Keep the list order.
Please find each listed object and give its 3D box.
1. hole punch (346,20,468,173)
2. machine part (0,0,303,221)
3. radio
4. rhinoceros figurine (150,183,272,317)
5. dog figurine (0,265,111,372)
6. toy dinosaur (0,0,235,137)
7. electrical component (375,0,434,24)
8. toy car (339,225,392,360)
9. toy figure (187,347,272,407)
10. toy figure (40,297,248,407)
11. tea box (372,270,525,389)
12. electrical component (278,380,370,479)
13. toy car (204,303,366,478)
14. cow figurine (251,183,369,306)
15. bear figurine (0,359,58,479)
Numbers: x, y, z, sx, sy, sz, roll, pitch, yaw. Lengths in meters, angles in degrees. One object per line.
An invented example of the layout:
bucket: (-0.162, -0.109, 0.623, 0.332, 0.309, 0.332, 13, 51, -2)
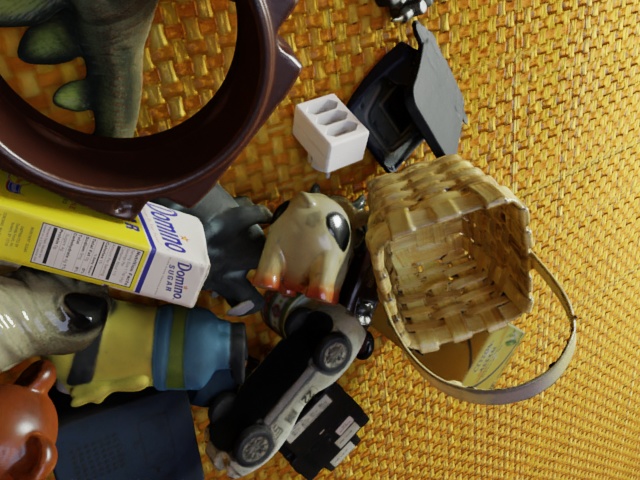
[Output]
hole punch: (0.098, -0.144, 0.590, 0.142, 0.092, 0.116, 45, 53, -35)
machine part: (-0.128, -0.123, 0.339, 0.201, 0.087, 0.201, 30, 111, -36)
radio: (-0.194, 0.239, 0.555, 0.131, 0.073, 0.229, -18, 120, -28)
rhinoceros figurine: (-0.102, -0.004, 0.512, 0.112, 0.073, 0.190, -41, 126, -14)
dog figurine: (-0.265, 0.078, 0.375, 0.172, 0.121, 0.190, -37, 146, 31)
toy dinosaur: (-0.152, -0.222, 0.374, 0.198, 0.105, 0.470, -8, 118, -23)
electrical component: (0.078, -0.266, 0.538, 0.078, 0.045, 0.102, -38, 126, -13)
toy car: (0.053, 0.067, 0.659, 0.089, 0.053, 0.202, 16, 101, -34)
toy figure: (-0.076, 0.151, 0.604, 0.154, 0.064, 0.058, 4, 66, -39)
toy figure: (-0.157, 0.094, 0.493, 0.180, 0.082, 0.089, 0, 94, -8)
tea box: (0.149, 0.106, 0.663, 0.068, 0.170, 0.098, 28, 92, -40)
electrical component: (-0.005, 0.236, 0.687, 0.115, 0.058, 0.134, -40, 126, -11)
toy car: (-0.037, 0.147, 0.545, 0.202, 0.074, 0.056, -48, 130, -10)
cow figurine: (-0.001, -0.002, 0.533, 0.195, 0.086, 0.127, 40, 65, -79)
bear figurine: (-0.294, 0.173, 0.402, 0.196, 0.120, 0.131, -43, 136, 19)
